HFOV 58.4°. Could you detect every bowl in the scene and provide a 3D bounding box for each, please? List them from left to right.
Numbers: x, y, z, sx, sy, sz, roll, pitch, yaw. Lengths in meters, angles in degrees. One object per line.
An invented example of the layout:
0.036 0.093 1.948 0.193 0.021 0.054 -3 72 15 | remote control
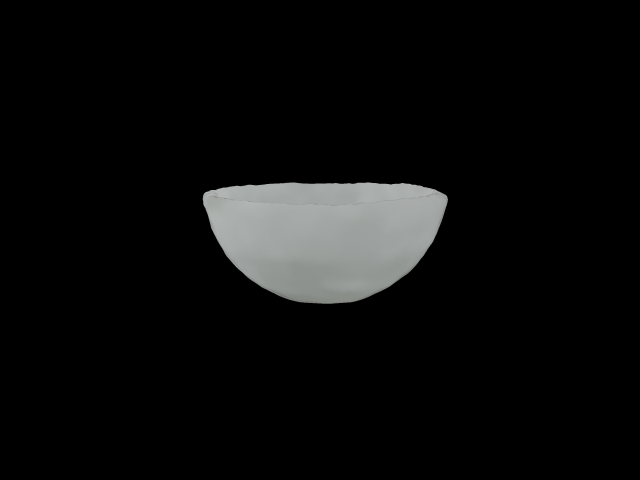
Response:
0.004 0.001 0.400 0.167 0.075 0.167 0 10 0 | bowl
